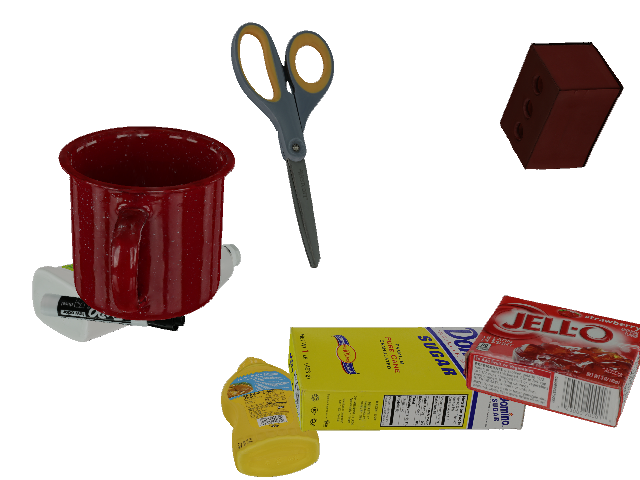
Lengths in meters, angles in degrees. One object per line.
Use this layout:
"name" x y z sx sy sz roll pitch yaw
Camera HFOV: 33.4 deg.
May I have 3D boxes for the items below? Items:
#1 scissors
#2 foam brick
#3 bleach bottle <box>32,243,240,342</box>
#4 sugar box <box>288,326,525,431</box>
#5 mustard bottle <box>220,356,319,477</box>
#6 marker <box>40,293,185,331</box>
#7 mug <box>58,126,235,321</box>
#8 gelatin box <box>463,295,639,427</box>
"scissors" -0.009 -0.086 0.862 0.096 0.202 0.016 -24 -1 -27
"foam brick" 0.170 -0.096 0.762 0.051 0.053 0.078 -6 -41 -18
"bleach bottle" -0.196 0.043 1.221 0.103 0.068 0.250 23 27 36
"sugar box" 0.066 0.107 0.845 0.176 0.048 0.093 -2 29 -7
"mustard bottle" -0.067 0.196 1.256 0.096 0.058 0.192 -9 29 -10
"marker" -0.168 0.058 0.866 0.121 0.020 0.020 5 1 13
"mug" -0.095 -0.004 0.575 0.093 0.081 0.117 3 26 -3
"gelatin box" 0.137 0.067 0.618 0.089 0.030 0.073 13 29 23
